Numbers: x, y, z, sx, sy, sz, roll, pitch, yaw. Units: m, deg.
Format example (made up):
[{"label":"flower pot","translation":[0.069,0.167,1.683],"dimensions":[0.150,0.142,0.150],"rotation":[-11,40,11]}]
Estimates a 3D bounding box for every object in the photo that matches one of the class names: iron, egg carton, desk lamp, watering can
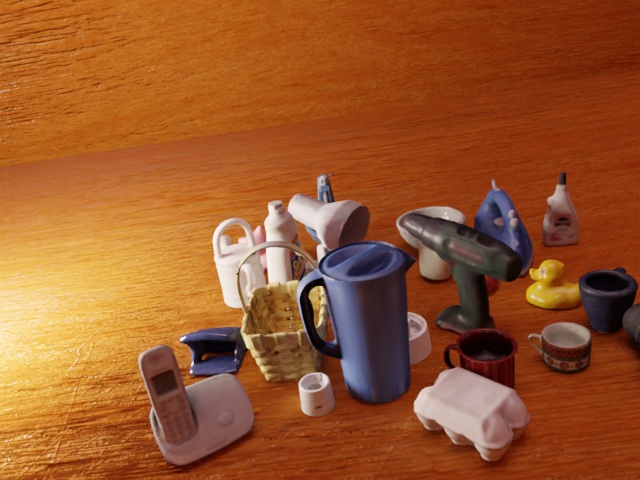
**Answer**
[{"label":"iron","translation":[0.420,-0.035,1.292],"dimensions":[0.118,0.142,0.258],"rotation":[-7,23,4]},{"label":"egg carton","translation":[0.216,0.245,0.818],"dimensions":[0.149,0.069,0.107],"rotation":[15,33,43]},{"label":"desk lamp","translation":[0.012,0.005,1.261],"dimensions":[0.202,0.214,0.118],"rotation":[9,30,36]},{"label":"watering can","translation":[-0.187,0.042,1.272],"dimensions":[0.172,0.194,0.101],"rotation":[12,31,40]}]

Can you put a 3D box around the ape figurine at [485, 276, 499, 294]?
[{"label":"ape figurine","translation":[0.328,0.060,1.171],"dimensions":[0.077,0.092,0.076],"rotation":[-1,25,18]}]

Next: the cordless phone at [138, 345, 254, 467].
[{"label":"cordless phone","translation":[-0.186,0.229,0.856],"dimensions":[0.148,0.185,0.093],"rotation":[-21,26,-26]}]

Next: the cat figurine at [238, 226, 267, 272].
[{"label":"cat figurine","translation":[-0.134,0.025,1.388],"dimensions":[0.127,0.118,0.067],"rotation":[12,31,39]}]

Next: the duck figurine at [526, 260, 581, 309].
[{"label":"duck figurine","translation":[0.447,0.079,1.091],"dimensions":[0.104,0.086,0.078],"rotation":[3,26,26]}]

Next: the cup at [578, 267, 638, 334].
[{"label":"cup","translation":[0.503,0.106,0.998],"dimensions":[0.091,0.095,0.118],"rotation":[13,32,41]}]

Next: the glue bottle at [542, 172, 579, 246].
[{"label":"glue bottle","translation":[0.542,-0.070,1.287],"dimensions":[0.078,0.173,0.037],"rotation":[-6,24,7]}]

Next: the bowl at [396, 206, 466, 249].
[{"label":"bowl","translation":[0.271,-0.019,1.393],"dimensions":[0.167,0.075,0.167],"rotation":[-8,23,4]}]

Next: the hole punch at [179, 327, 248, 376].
[{"label":"hole punch","translation":[-0.196,0.190,1.067],"dimensions":[0.108,0.091,0.101],"rotation":[-5,24,10]}]

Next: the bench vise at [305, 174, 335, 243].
[{"label":"bench vise","translation":[0.008,-0.070,1.424],"dimensions":[0.122,0.220,0.206],"rotation":[-17,25,-18]}]

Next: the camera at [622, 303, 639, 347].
[{"label":"camera","translation":[0.551,0.143,0.888],"dimensions":[0.143,0.101,0.136],"rotation":[-10,23,-1]}]

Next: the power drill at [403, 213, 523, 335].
[{"label":"power drill","translation":[0.253,0.064,1.043],"dimensions":[0.228,0.209,0.076],"rotation":[13,32,42]}]
